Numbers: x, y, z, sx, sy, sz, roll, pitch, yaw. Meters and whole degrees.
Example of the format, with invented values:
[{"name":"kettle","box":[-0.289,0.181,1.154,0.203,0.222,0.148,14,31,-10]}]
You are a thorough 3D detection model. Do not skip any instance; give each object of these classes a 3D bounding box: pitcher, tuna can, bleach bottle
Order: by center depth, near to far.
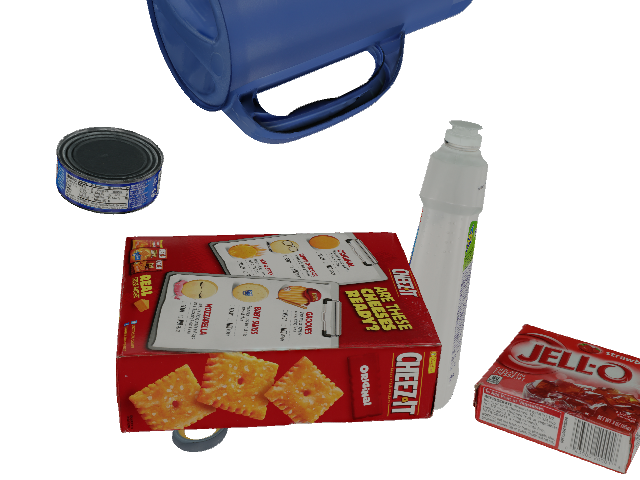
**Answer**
[{"name":"pitcher","box":[0.004,-0.184,0.805,0.242,0.149,0.145,-22,38,-25]},{"name":"tuna can","box":[-0.173,-0.057,0.872,0.086,0.034,0.086,8,34,-6]},{"name":"bleach bottle","box":[0.107,0.017,0.945,0.068,0.251,0.102,12,19,10]}]

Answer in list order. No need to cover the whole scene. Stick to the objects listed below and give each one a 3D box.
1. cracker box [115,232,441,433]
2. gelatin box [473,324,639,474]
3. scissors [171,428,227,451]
[{"name":"cracker box","box":[-0.036,0.062,0.772,0.213,0.072,0.164,-1,29,-8]},{"name":"gelatin box","box":[0.140,0.085,0.596,0.089,0.030,0.073,17,32,27]},{"name":"scissors","box":[-0.075,0.150,1.004,0.201,0.016,0.096,-11,33,-29]}]
